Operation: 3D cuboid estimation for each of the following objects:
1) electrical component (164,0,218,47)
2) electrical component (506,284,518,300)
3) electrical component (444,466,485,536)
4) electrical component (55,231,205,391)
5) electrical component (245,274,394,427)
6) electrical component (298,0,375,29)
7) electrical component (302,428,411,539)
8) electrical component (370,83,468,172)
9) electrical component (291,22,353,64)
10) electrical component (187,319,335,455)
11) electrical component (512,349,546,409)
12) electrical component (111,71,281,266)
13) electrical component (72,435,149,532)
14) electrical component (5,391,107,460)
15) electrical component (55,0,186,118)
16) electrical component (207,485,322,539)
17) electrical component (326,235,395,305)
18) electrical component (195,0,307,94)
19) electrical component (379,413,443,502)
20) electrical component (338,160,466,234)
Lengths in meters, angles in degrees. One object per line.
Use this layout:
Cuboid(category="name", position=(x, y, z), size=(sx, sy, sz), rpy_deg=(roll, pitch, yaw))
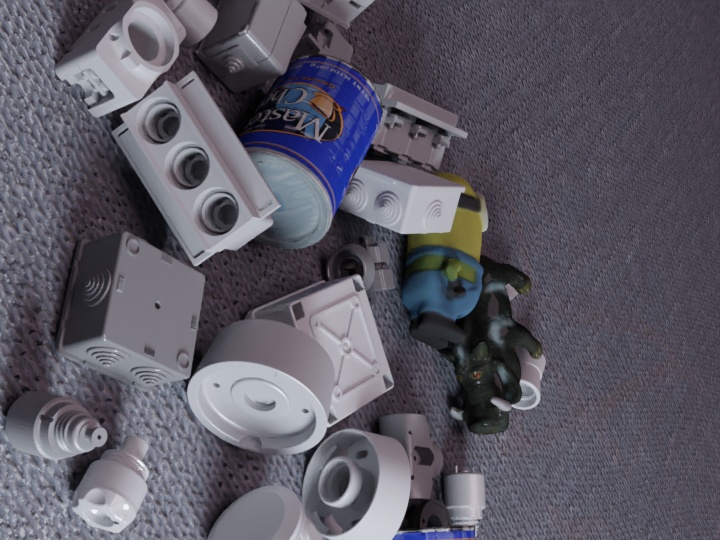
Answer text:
Cuboid(category="electrical component", position=(-0.150, -0.215, 0.866), size=(0.078, 0.040, 0.040), rpy_deg=(41, 48, -38))
Cuboid(category="electrical component", position=(0.164, 0.019, 1.216), size=(0.061, 0.035, 0.035), rpy_deg=(2, 77, -56))
Cuboid(category="electrical component", position=(0.103, 0.233, 1.057), size=(0.040, 0.040, 0.078), rpy_deg=(21, 63, -49))
Cuboid(category="electrical component", position=(-0.159, 0.029, 0.764), size=(0.100, 0.048, 0.099), rpy_deg=(34, 52, -45))
Cuboid(category="electrical component", position=(-0.033, 0.070, 0.915), size=(0.109, 0.056, 0.108), rpy_deg=(-23, 98, -54))
Cuboid(category="electrical component", position=(-0.065, -0.306, 0.964), size=(0.186, 0.060, 0.105), rpy_deg=(16, 45, -50))
Cuboid(category="electrical component", position=(0.000, 0.182, 0.891), size=(0.064, 0.099, 0.099), rpy_deg=(28, 57, -39))
Cuboid(category="electrical component", position=(0.039, -0.142, 1.070), size=(0.121, 0.079, 0.063), rpy_deg=(13, 94, -51))
Cuboid(category="electrical component", position=(-0.037, -0.195, 1.012), size=(0.081, 0.042, 0.063), rpy_deg=(45, 43, -37))
Cuboid(category="electrical component", position=(-0.071, 0.084, 0.820), size=(0.108, 0.108, 0.060), rpy_deg=(52, 36, -30))
Cuboid(category="electrical component", position=(0.186, 0.119, 1.208), size=(0.044, 0.044, 0.065), rpy_deg=(58, 35, -23))
Cuboid(category="electrical component", position=(-0.119, -0.075, 0.809), size=(0.121, 0.079, 0.063), rpy_deg=(57, 10, 9))
Cuboid(category="electrical component", position=(-0.164, 0.141, 0.727), size=(0.043, 0.043, 0.062), rpy_deg=(51, 41, -30))
Cuboid(category="electrical component", position=(-0.190, 0.100, 0.681), size=(0.040, 0.078, 0.040), rpy_deg=(-6, 97, -51))
Cuboid(category="electrical component", position=(-0.175, -0.165, 0.804), size=(0.050, 0.056, 0.089), rpy_deg=(52, 42, -30))
Cuboid(category="electrical component", position=(-0.070, 0.205, 0.801), size=(0.051, 0.080, 0.080), rpy_deg=(59, 39, -30))
Cuboid(category="electrical component", position=(0.000, 0.000, 0.993), size=(0.055, 0.048, 0.066), rpy_deg=(-3, 81, -61))
Cuboid(category="electrical component", position=(-0.092, -0.196, 0.920), size=(0.061, 0.062, 0.096), rpy_deg=(45, 46, -36))
Cuboid(category="electrical component", position=(0.051, 0.177, 1.003), size=(0.079, 0.043, 0.077), rpy_deg=(18, 64, -50))
Cuboid(category="electrical component", position=(0.037, -0.069, 1.022), size=(0.100, 0.100, 0.048), rpy_deg=(-5, 113, -52))
